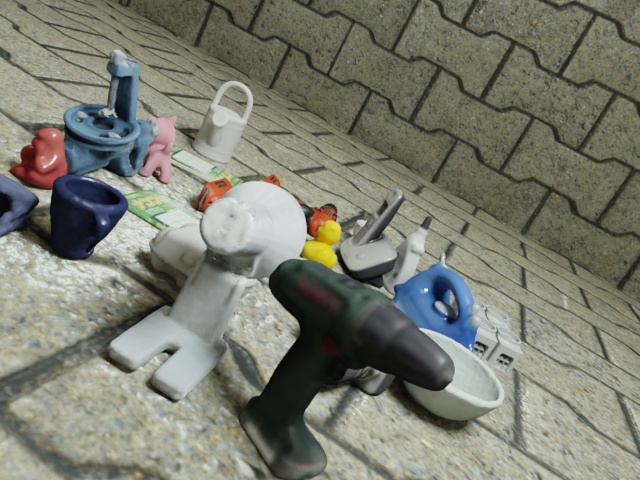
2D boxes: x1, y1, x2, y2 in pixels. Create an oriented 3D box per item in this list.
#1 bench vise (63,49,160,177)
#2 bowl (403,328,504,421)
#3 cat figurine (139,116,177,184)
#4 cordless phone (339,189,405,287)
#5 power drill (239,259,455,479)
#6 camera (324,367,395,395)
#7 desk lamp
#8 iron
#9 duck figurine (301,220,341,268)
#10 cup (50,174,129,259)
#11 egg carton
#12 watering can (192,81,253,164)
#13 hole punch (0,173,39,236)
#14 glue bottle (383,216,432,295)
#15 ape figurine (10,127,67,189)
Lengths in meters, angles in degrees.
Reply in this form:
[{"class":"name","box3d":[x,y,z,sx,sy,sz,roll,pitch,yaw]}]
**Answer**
[{"class":"bench vise","box3d":[-0.353,-0.221,0.990,0.121,0.219,0.207,27,18,-3]},{"class":"bowl","box3d":[0.178,0.207,0.838,0.167,0.074,0.167,25,18,-9]},{"class":"cat figurine","box3d":[-0.315,-0.191,1.131,0.067,0.117,0.127,15,22,-34]},{"class":"cordless phone","box3d":[0.122,-0.012,1.171,0.094,0.185,0.147,21,19,-21]},{"class":"power drill","box3d":[0.007,0.132,0.579,0.076,0.208,0.228,8,27,-46]},{"class":"camera","box3d":[0.032,0.136,0.777,0.142,0.101,0.137,39,21,31]},{"class":"desk lamp","box3d":[-0.111,0.038,0.653,0.118,0.213,0.203,30,18,5]},{"class":"iron","box3d":[0.224,0.131,1.003,0.119,0.141,0.257,21,20,-22]},{"class":"duck figurine","box3d":[0.010,0.004,1.126,0.078,0.086,0.104,24,18,-11]},{"class":"cup","box3d":[-0.297,-0.017,0.722,0.092,0.095,0.117,11,25,-42]},{"class":"egg carton","box3d":[-0.166,0.034,0.817,0.150,0.069,0.107,33,19,14]},{"class":"watering can","box3d":[-0.230,-0.293,1.405,0.101,0.194,0.172,19,20,-26]},{"class":"hole punch","box3d":[-0.408,-0.064,0.695,0.108,0.091,0.101,28,18,-1]},{"class":"glue bottle","box3d":[0.183,0.027,1.176,0.037,0.173,0.078,19,20,-25]},{"class":"ape figurine","box3d":[-0.412,-0.126,0.856,0.076,0.092,0.077,18,21,-28]}]
